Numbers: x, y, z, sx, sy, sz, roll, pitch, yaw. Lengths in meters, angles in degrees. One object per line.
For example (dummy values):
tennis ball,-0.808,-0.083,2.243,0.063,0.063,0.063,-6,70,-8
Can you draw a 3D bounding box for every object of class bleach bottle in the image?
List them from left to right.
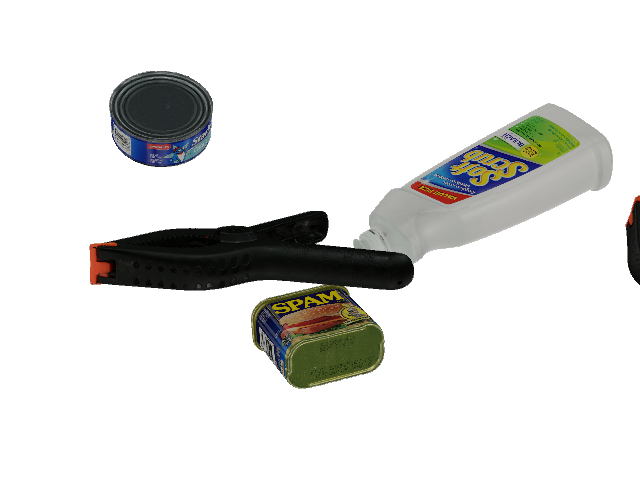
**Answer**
bleach bottle,0.147,-0.040,1.006,0.250,0.068,0.103,-28,46,-18

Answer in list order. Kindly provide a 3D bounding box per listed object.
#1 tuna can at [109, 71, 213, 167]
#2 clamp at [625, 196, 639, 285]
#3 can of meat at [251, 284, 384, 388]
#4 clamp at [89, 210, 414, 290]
tuna can,-0.134,-0.102,0.898,0.086,0.086,0.034,0,-40,-8
clamp,0.267,0.033,0.697,0.120,0.039,0.171,-2,45,-20
can of meat,-0.002,0.088,0.984,0.102,0.057,0.084,-12,27,-20
clamp,-0.051,0.011,0.737,0.209,0.036,0.165,-5,14,-28
